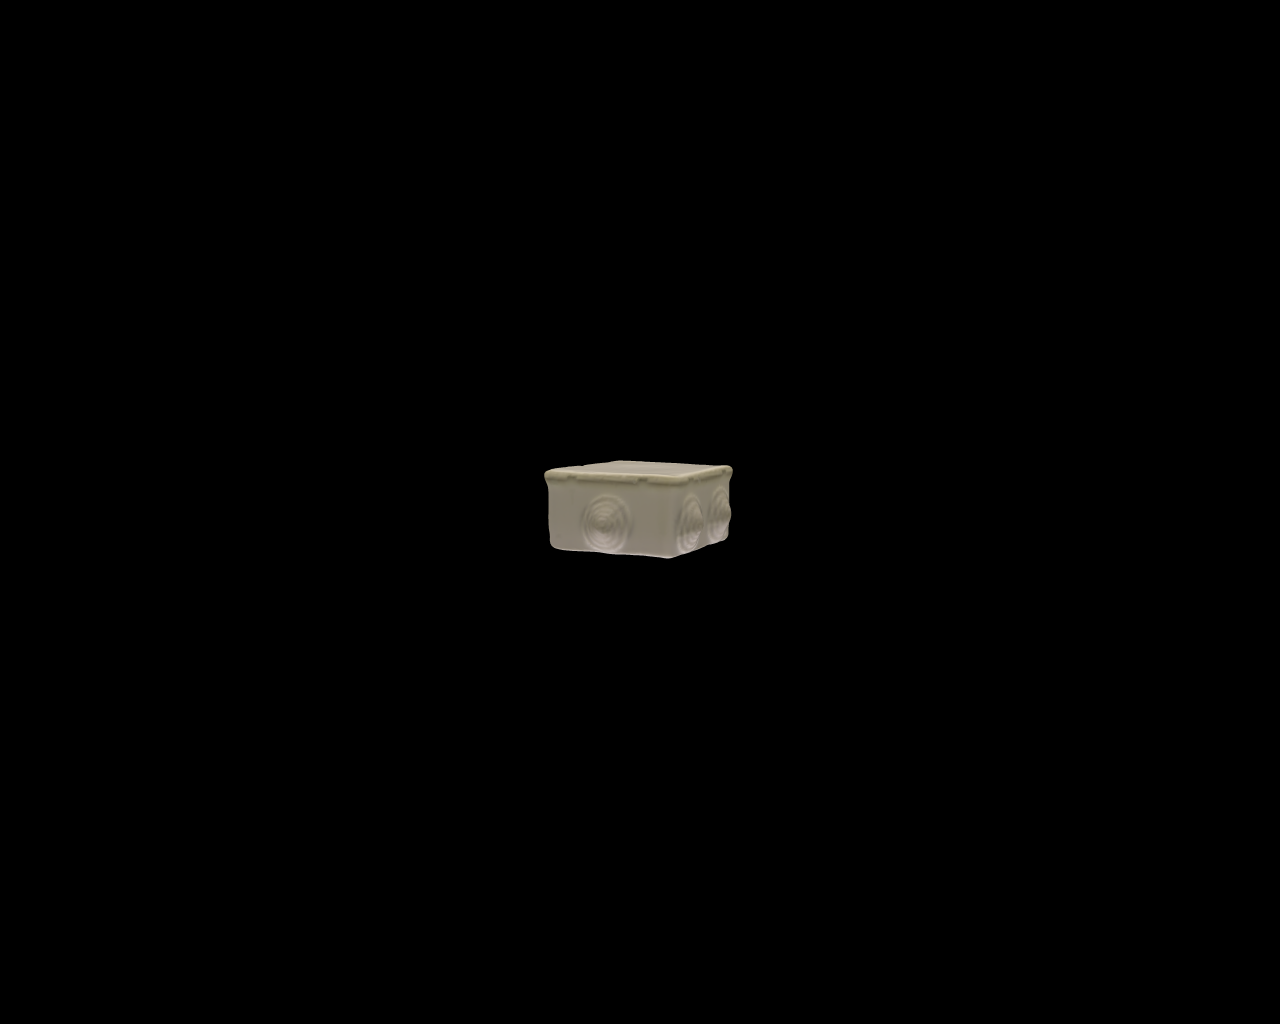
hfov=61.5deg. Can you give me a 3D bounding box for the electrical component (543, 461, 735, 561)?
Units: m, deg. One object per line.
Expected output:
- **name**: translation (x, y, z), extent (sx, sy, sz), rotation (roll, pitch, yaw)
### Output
- **electrical component**: translation (0.001, -0.003, 0.650), extent (0.100, 0.048, 0.100), rotation (4, 8, 28)
